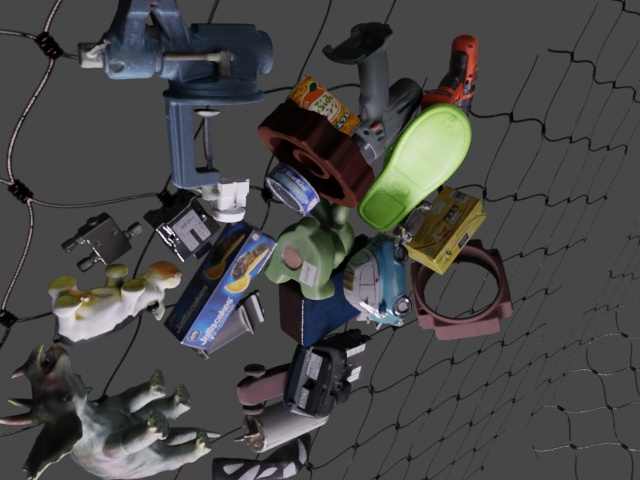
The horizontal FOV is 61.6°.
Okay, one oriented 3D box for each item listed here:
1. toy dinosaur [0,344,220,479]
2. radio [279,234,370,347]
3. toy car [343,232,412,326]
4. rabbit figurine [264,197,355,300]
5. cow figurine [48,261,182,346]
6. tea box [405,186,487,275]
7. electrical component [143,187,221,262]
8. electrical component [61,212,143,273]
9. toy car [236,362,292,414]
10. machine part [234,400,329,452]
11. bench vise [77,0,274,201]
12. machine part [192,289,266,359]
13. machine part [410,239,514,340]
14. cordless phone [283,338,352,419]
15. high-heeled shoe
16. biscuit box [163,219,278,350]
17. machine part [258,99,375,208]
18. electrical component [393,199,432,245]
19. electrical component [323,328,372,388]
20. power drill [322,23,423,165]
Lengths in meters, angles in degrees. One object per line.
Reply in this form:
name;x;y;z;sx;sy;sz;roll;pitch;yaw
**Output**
toy dinosaur;-0.285;0.289;0.784;0.192;0.131;0.404;-21;144;-3
radio;0.031;0.088;1.009;0.229;0.073;0.130;-28;131;-33
toy car;0.093;0.072;0.932;0.103;0.109;0.161;-7;103;-22
rabbit figurine;-0.002;-0.003;0.912;0.170;0.121;0.159;-27;127;-56
cow figurine;-0.264;0.085;0.707;0.167;0.068;0.098;-13;129;-36
tea box;0.268;-0.023;1.160;0.169;0.098;0.068;-50;139;-8
electrical component;-0.182;-0.010;0.748;0.075;0.048;0.119;-41;136;-18
electrical component;-0.272;-0.003;0.679;0.094;0.021;0.063;-38;136;-22
toy car;-0.072;0.265;1.028;0.202;0.053;0.089;-8;102;-43
machine part;-0.066;0.359;1.076;0.243;0.079;0.079;-9;120;-42
bench vise;-0.156;-0.158;0.625;0.223;0.129;0.240;-18;119;-39
machine part;-0.149;0.144;0.886;0.139;0.039;0.084;-34;140;-29
machine part;0.305;0.106;1.172;0.087;0.201;0.201;59;25;-54
cordless phone;0.022;0.266;1.040;0.184;0.089;0.146;15;90;-55
high-heeled shoe;-0.118;0.438;1.103;0.249;0.086;0.145;-37;107;-48
biscuit box;-0.152;0.065;0.814;0.059;0.063;0.202;33;88;-49
machine part;-0.003;-0.120;0.767;0.056;0.180;0.179;-51;140;-10
electrical component;0.191;-0.038;1.112;0.102;0.045;0.078;-54;139;-4
electrical component;0.042;0.263;1.141;0.115;0.058;0.134;-8;120;-41
power drill;0.071;-0.217;0.851;0.232;0.086;0.207;-43;134;-20
